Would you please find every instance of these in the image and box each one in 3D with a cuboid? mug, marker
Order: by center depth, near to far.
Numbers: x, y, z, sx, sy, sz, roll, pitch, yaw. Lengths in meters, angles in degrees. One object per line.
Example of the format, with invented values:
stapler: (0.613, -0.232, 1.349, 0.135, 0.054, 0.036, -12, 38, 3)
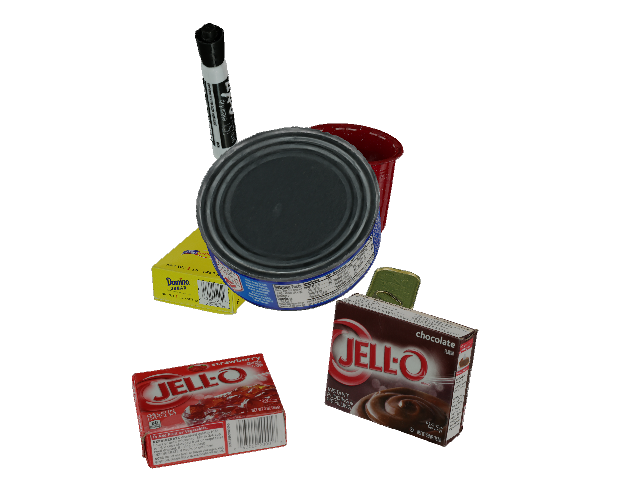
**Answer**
marker: (-0.070, -0.100, 0.734, 0.020, 0.020, 0.121, 0, -37, 2)
mug: (0.011, -0.053, 0.960, 0.117, 0.081, 0.093, 12, 27, 11)

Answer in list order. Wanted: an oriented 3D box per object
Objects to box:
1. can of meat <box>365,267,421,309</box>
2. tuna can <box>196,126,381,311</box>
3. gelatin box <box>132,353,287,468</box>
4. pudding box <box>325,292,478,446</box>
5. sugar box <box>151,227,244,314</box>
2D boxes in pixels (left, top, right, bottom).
can of meat: (0.081, 0.093, 1.279, 0.057, 0.084, 0.102, 12, 26, 7)
tuna can: (-0.014, -0.010, 0.506, 0.086, 0.086, 0.034, 0, -32, 7)
gelatin box: (-0.072, 0.106, 0.678, 0.089, 0.030, 0.073, -7, 24, -12)
pudding box: (0.062, 0.099, 0.838, 0.114, 0.090, 0.039, 14, 19, 28)
sugar box: (-0.095, 0.014, 1.132, 0.093, 0.048, 0.176, 10, 30, 19)
